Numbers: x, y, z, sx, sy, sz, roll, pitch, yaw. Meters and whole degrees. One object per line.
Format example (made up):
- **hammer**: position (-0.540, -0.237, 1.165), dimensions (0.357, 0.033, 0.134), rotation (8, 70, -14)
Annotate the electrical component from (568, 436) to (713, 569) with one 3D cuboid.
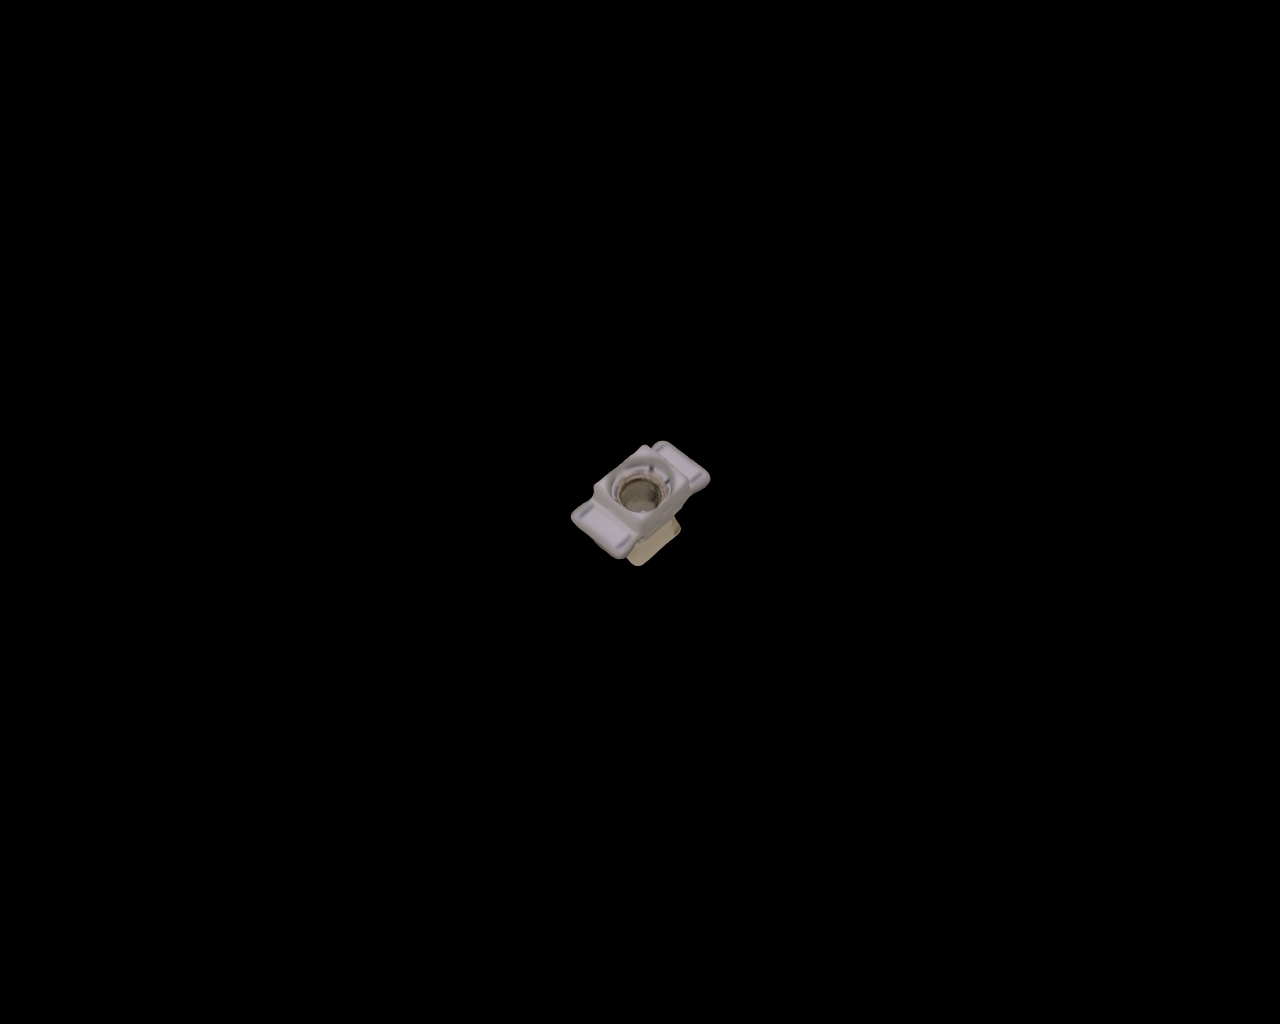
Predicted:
- **electrical component**: position (0.001, -0.003, 0.650), dimensions (0.081, 0.042, 0.063), rotation (-39, -24, -22)
